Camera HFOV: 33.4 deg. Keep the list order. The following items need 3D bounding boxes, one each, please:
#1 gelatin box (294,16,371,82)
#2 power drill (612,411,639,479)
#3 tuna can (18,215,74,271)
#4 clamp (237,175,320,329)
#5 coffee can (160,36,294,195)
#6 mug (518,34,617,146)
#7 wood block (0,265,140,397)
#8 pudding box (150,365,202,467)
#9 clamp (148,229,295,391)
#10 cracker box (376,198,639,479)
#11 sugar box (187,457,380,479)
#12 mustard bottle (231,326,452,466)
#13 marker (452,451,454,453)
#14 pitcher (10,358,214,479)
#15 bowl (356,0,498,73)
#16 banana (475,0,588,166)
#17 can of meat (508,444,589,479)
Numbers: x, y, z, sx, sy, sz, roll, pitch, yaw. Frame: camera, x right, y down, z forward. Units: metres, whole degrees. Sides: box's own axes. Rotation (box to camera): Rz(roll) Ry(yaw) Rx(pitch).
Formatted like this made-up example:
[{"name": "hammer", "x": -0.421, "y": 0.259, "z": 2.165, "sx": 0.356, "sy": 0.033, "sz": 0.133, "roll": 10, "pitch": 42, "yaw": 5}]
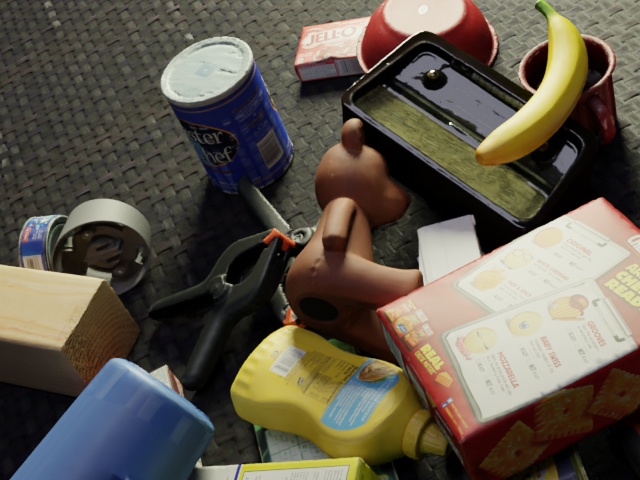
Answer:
[{"name": "gelatin box", "x": 0.018, "y": -0.227, "z": 1.266, "sx": 0.089, "sy": 0.030, "sz": 0.073, "roll": -5, "pitch": 48, "yaw": 18}, {"name": "power drill", "x": 0.295, "y": 0.162, "z": 0.782, "sx": 0.184, "sy": 0.057, "sz": 0.188, "roll": -20, "pitch": 46, "yaw": 6}, {"name": "tuna can", "x": -0.285, "y": 0.016, "z": 1.138, "sx": 0.034, "sy": 0.086, "sz": 0.086, "roll": -6, "pitch": 48, "yaw": 16}, {"name": "clamp", "x": -0.007, "y": 0.001, "z": 1.068, "sx": 0.165, "sy": 0.036, "sz": 0.210, "roll": -11, "pitch": 49, "yaw": 12}, {"name": "coffee can", "x": -0.098, "y": -0.133, "z": 1.153, "sx": 0.103, "sy": 0.140, "sz": 0.103, "roll": -12, "pitch": 47, "yaw": 13}, {"name": "mug", "x": 0.254, "y": -0.136, "z": 1.049, "sx": 0.093, "sy": 0.081, "sz": 0.117, "roll": -30, "pitch": 46, "yaw": -5}, {"name": "wood block", "x": -0.300, "y": 0.088, "z": 1.077, "sx": 0.206, "sy": 0.090, "sz": 0.090, "roll": 6, "pitch": 52, "yaw": 27}, {"name": "pudding box", "x": -0.163, "y": 0.180, "z": 0.974, "sx": 0.090, "sy": 0.039, "sz": 0.113, "roll": -25, "pitch": 43, "yaw": 2}, {"name": "clamp", "x": -0.098, "y": 0.051, "z": 1.037, "sx": 0.171, "sy": 0.039, "sz": 0.120, "roll": -49, "pitch": 50, "yaw": 1}, {"name": "cracker box", "x": 0.174, "y": 0.075, "z": 0.825, "sx": 0.213, "sy": 0.072, "sz": 0.164, "roll": -26, "pitch": 37, "yaw": -5}, {"name": "sugar box", "x": -0.044, "y": 0.228, "z": 0.856, "sx": 0.176, "sy": 0.048, "sz": 0.093, "roll": -11, "pitch": 48, "yaw": 31}, {"name": "mustard bottle", "x": 0.025, "y": 0.139, "z": 0.896, "sx": 0.192, "sy": 0.058, "sz": 0.096, "roll": 18, "pitch": 46, "yaw": 31}, {"name": "marker", "x": 0.109, "y": 0.128, "z": 0.918, "sx": 0.020, "sy": 0.020, "sz": 0.121, "roll": -11, "pitch": 47, "yaw": 13}, {"name": "pitcher", "x": -0.189, "y": 0.221, "z": 0.850, "sx": 0.149, "sy": 0.145, "sz": 0.242, "roll": 30, "pitch": 75, "yaw": 22}, {"name": "bowl", "x": 0.118, "y": -0.237, "z": 1.196, "sx": 0.162, "sy": 0.055, "sz": 0.162, "roll": -5, "pitch": 51, "yaw": 5}, {"name": "banana", "x": 0.204, "y": -0.136, "z": 0.981, "sx": 0.070, "sy": 0.037, "sz": 0.197, "roll": 17, "pitch": 61, "yaw": 16}, {"name": "can of meat", "x": 0.160, "y": 0.174, "z": 0.830, "sx": 0.084, "sy": 0.057, "sz": 0.102, "roll": -20, "pitch": 45, "yaw": 9}]
